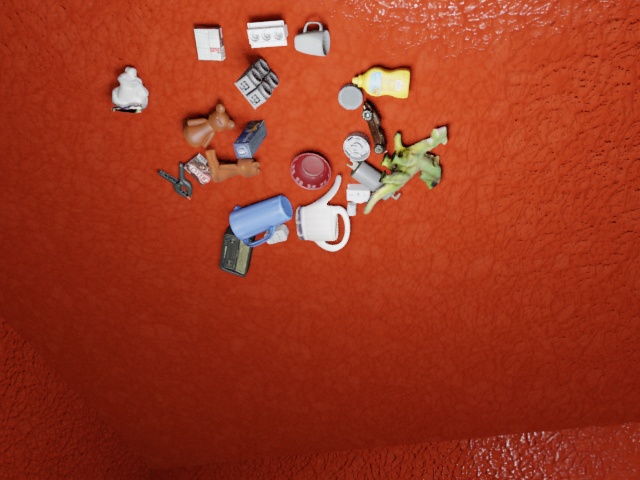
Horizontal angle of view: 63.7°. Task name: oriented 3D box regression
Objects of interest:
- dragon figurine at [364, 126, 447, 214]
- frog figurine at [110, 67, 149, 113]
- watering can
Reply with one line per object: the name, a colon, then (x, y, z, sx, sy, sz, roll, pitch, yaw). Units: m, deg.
dragon figurine: (0.337, -0.243, 1.885, 0.242, 0.125, 0.402, 15, 118, -16)
frog figurine: (-0.709, -0.558, 1.920, 0.137, 0.123, 0.160, -1, 89, 22)
watering can: (0.006, -0.104, 2.073, 0.224, 0.106, 0.340, 0, 120, 11)
